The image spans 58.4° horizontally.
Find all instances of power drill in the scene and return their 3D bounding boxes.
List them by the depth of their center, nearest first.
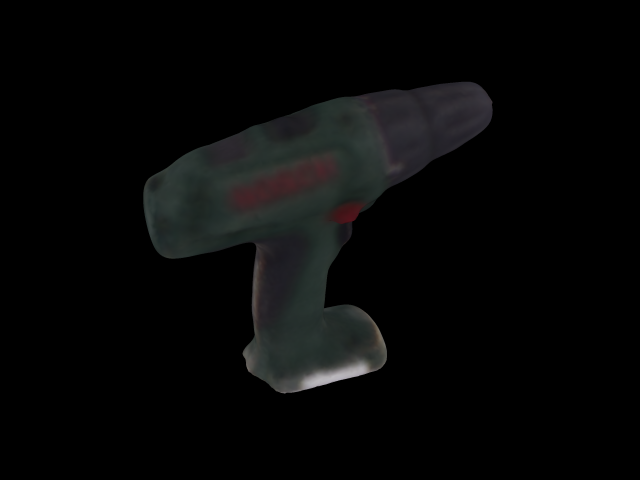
[{"bbox_3d":[0.004,0.001,0.400,0.230,0.208,0.075,-11,35,-16],"label":"power drill"}]
